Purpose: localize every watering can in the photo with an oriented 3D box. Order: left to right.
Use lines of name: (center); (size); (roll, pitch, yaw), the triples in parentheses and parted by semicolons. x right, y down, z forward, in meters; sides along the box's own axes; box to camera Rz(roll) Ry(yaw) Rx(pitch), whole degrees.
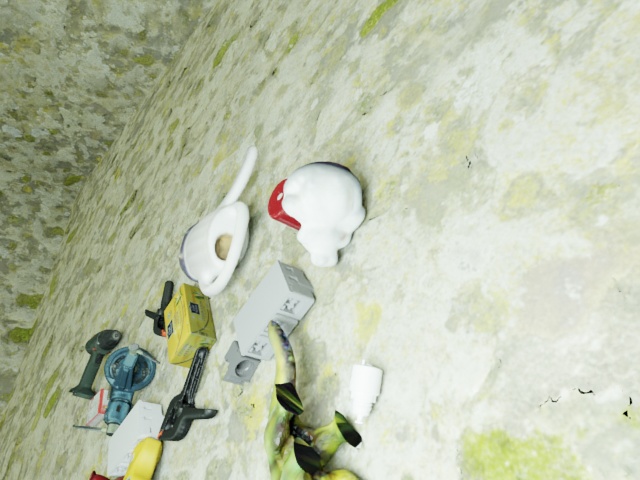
watering can: (-0.220, -0.034, 1.167); (0.222, 0.103, 0.354); (-22, 51, 48)

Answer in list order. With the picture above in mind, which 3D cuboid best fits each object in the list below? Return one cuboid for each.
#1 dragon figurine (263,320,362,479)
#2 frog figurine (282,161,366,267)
dragon figurine: (-0.049, 0.325, 0.697); (0.239, 0.121, 0.418); (-61, 31, 20)
frog figurine: (0.003, -0.042, 0.835); (0.121, 0.137, 0.162); (140, 144, -60)
